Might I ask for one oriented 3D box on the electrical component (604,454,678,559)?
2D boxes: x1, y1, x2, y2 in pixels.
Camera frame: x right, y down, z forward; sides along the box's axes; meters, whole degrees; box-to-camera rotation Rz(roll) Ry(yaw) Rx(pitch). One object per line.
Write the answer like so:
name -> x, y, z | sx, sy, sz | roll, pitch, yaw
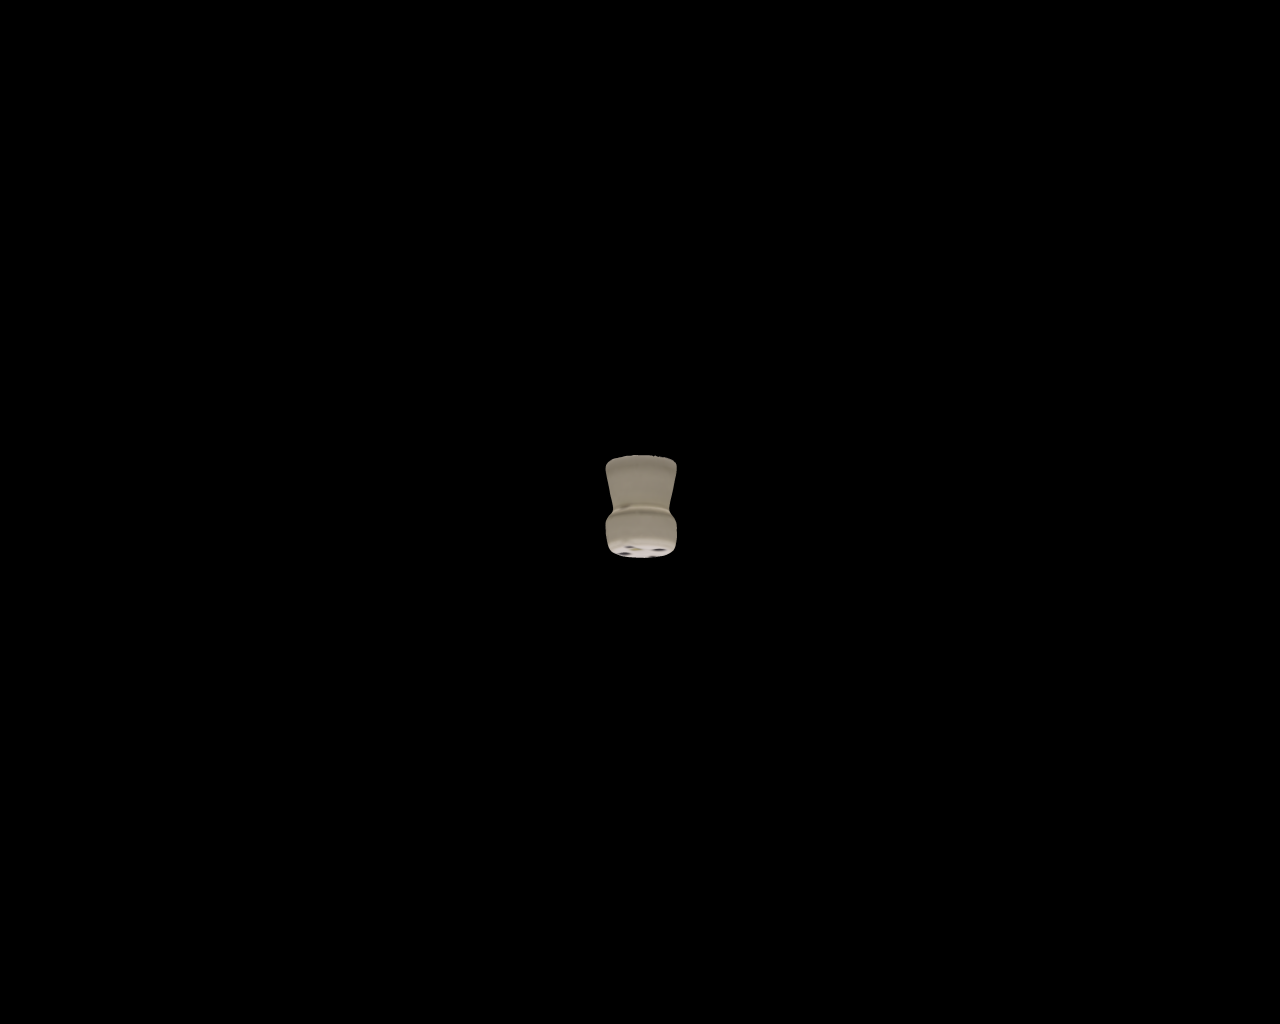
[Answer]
electrical component -> 0.001, -0.003, 0.650 | 0.045, 0.055, 0.045 | 0, -14, 0
